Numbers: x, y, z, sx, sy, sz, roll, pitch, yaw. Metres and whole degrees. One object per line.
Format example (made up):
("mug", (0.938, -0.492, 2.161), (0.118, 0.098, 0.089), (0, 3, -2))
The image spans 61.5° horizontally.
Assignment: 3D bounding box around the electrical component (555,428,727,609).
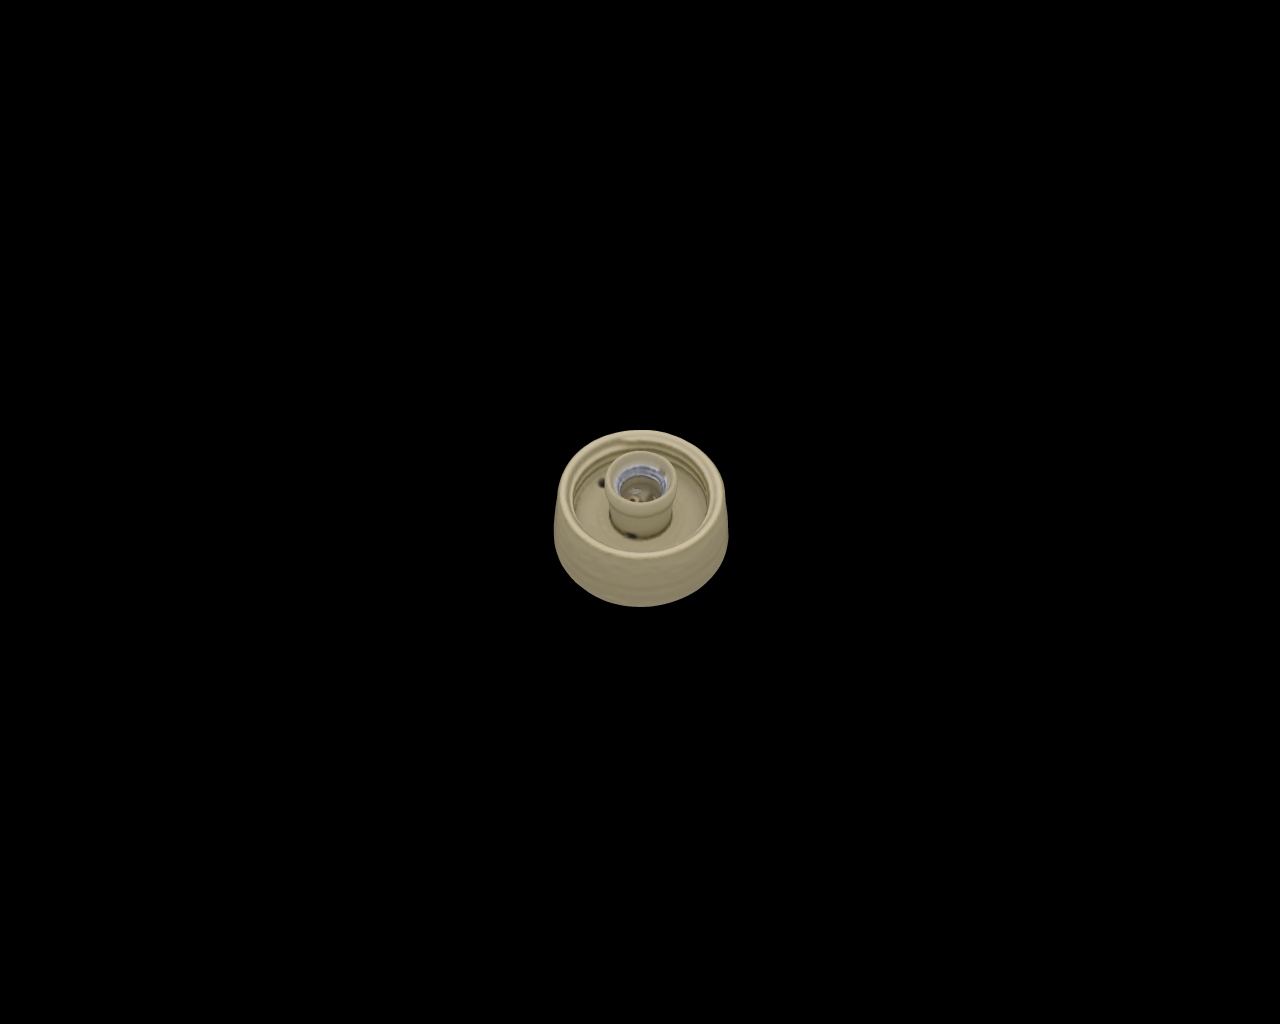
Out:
("electrical component", (0.001, -0.003, 0.650), (0.108, 0.108, 0.060), (0, -37, 0))
